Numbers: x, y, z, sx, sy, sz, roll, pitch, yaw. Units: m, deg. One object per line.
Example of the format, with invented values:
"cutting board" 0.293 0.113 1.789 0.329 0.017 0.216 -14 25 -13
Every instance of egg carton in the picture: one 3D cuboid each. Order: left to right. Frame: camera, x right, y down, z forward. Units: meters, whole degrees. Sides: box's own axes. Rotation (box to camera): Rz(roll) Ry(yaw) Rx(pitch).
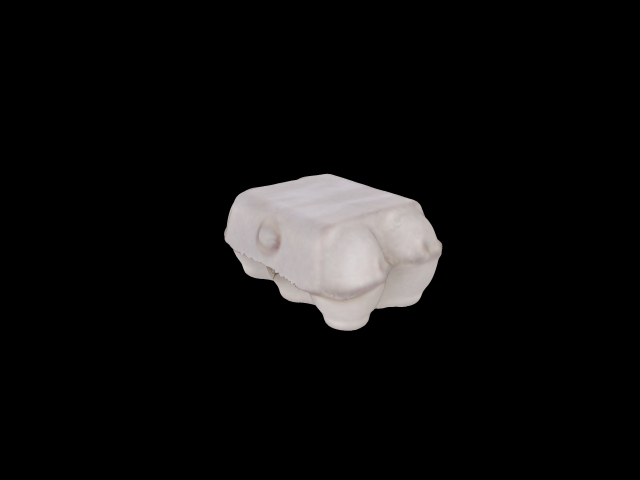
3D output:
"egg carton" 0.004 0.001 0.400 0.107 0.069 0.149 -17 27 -37
